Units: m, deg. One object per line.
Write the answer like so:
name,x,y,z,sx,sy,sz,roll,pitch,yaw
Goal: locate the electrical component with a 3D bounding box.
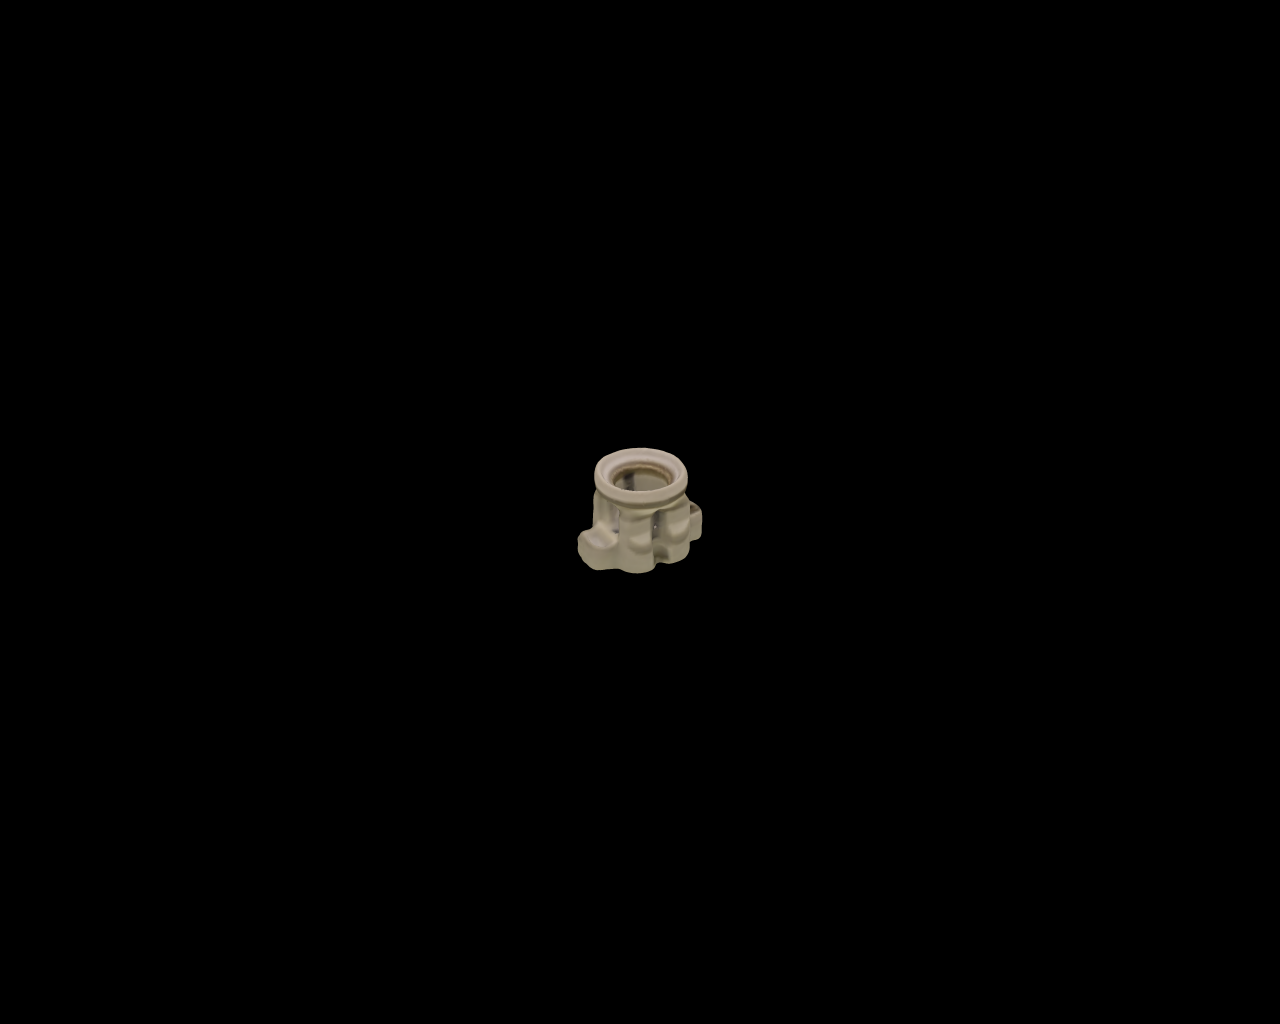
electrical component,0.001,-0.003,0.650,0.078,0.056,0.058,-17,36,-24
